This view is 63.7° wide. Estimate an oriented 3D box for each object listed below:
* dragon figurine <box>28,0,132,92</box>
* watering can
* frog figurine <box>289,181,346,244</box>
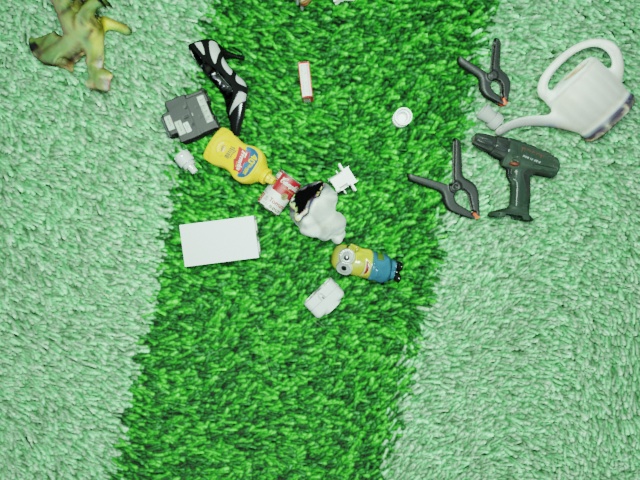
[{"bbox_3d":[-0.637,-0.542,1.282,0.241,0.410,0.123,-41,0,9],"label":"dragon figurine"},{"bbox_3d":[0.629,-0.335,1.294,0.224,0.345,0.105,44,10,-1],"label":"watering can"},{"bbox_3d":[0.004,-0.066,1.305,0.123,0.139,0.157,4,-27,44],"label":"frog figurine"}]
